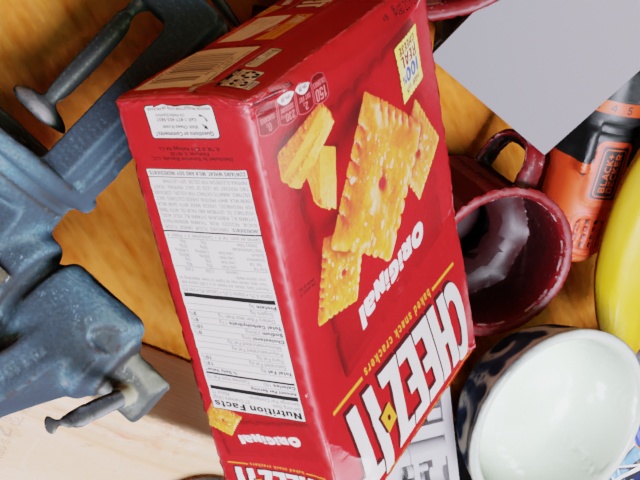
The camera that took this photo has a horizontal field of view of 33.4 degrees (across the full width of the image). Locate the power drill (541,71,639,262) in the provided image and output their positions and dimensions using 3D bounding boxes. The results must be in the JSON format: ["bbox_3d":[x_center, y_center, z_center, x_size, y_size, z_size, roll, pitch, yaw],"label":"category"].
[{"bbox_3d":[0.235,-0.070,0.678,0.187,0.057,0.184,4,115,-19],"label":"power drill"}]

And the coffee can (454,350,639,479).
[{"bbox_3d":[0.163,0.142,0.720,0.140,0.103,0.103,-24,119,-9],"label":"coffee can"}]

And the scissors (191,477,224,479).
[{"bbox_3d":[-0.121,0.157,0.567,0.201,0.016,0.096,20,105,-27],"label":"scissors"}]

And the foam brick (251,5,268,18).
[{"bbox_3d":[-0.011,-0.083,0.583,0.053,0.051,0.078,1,113,-21],"label":"foam brick"}]

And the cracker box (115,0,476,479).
[{"bbox_3d":[0.005,0.002,0.504,0.164,0.072,0.214,-44,129,-48],"label":"cracker box"}]

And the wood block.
[{"bbox_3d":[-0.101,0.123,0.622,0.205,0.091,0.090,26,103,-28],"label":"wood block"}]

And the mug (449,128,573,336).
[{"bbox_3d":[0.095,-0.012,0.637,0.093,0.081,0.117,15,107,-25],"label":"mug"}]

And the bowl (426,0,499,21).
[{"bbox_3d":[0.052,-0.194,0.536,0.162,0.055,0.162,2,109,5],"label":"bowl"}]

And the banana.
[{"bbox_3d":[0.205,-0.014,0.641,0.069,0.037,0.198,14,112,-20],"label":"banana"}]
